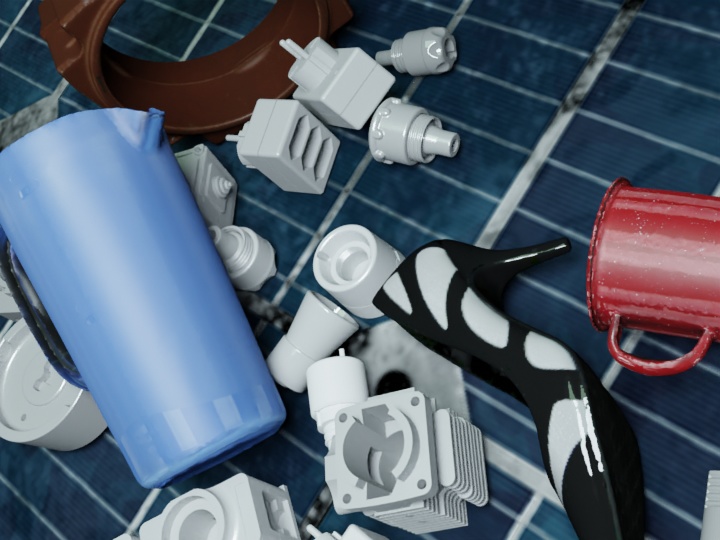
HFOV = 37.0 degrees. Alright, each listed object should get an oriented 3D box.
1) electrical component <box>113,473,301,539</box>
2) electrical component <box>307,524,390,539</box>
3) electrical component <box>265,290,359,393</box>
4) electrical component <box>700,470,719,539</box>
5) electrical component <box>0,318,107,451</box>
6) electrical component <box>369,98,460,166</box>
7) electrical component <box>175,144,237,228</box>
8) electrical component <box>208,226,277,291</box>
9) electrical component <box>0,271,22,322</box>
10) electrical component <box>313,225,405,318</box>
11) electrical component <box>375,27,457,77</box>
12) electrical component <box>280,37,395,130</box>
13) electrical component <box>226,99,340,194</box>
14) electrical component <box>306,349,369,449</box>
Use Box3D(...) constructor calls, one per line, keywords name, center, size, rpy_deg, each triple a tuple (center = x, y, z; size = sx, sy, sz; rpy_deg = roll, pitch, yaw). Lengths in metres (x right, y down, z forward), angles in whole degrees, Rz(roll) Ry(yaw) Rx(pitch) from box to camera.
Box3D(name="electrical component", center=(-0.128, 0.223, 0.712), size=(0.186, 0.060, 0.105), rpy_deg=(-30, 56, 16))
Box3D(name="electrical component", center=(-0.013, 0.188, 0.668), size=(0.077, 0.047, 0.065), rpy_deg=(32, 86, 37))
Box3D(name="electrical component", center=(-0.037, 0.052, 0.751), size=(0.044, 0.044, 0.065), rpy_deg=(40, 96, 37))
Box3D(name="electrical component", center=(0.202, 0.139, 0.565), size=(0.043, 0.043, 0.081), rpy_deg=(2, 69, 32))
Box3D(name="electrical component", center=(-0.232, 0.088, 0.837), size=(0.108, 0.060, 0.108), rpy_deg=(-13, 62, 25))
Box3D(name="electrical component", center=(0.041, -0.096, 0.774), size=(0.062, 0.048, 0.048), rpy_deg=(17, 77, 27))
Box3D(name="electrical component", center=(-0.138, -0.051, 0.846), size=(0.096, 0.061, 0.061), rpy_deg=(-13, 53, 21))
Box3D(name="electrical component", center=(-0.093, -0.013, 0.801), size=(0.043, 0.062, 0.043), rpy_deg=(-13, 62, 25))
Box3D(name="electrical component", center=(-0.267, 0.000, 0.903), size=(0.050, 0.056, 0.089), rpy_deg=(-3, 66, 30))
Box3D(name="electrical component", center=(0.000, 0.000, 0.749), size=(0.055, 0.047, 0.055), rpy_deg=(-13, 62, 25))
Box3D(name="electrical component", center=(0.040, -0.163, 0.810), size=(0.061, 0.035, 0.035), rpy_deg=(-2, 67, 33))
Box3D(name="electrical component", center=(-0.027, -0.146, 0.798), size=(0.047, 0.076, 0.083), rpy_deg=(-55, 21, -2))
Box3D(name="electrical component", center=(-0.068, -0.095, 0.823), size=(0.077, 0.066, 0.047), rpy_deg=(8, 72, 33))
Box3D(name="electrical component", center=(-0.013, 0.094, 0.717), size=(0.040, 0.040, 0.078), rpy_deg=(-21, 59, 21))
